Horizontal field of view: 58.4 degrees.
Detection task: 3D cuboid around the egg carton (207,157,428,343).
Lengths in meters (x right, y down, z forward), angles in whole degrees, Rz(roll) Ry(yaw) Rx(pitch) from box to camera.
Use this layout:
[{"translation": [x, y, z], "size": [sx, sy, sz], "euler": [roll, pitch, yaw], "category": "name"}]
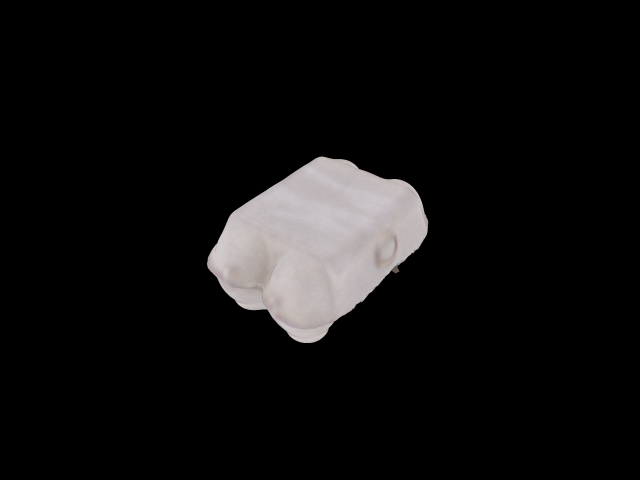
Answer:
[{"translation": [0.004, 0.001, 0.400], "size": [0.107, 0.069, 0.151], "euler": [25, 45, 28], "category": "egg carton"}]
